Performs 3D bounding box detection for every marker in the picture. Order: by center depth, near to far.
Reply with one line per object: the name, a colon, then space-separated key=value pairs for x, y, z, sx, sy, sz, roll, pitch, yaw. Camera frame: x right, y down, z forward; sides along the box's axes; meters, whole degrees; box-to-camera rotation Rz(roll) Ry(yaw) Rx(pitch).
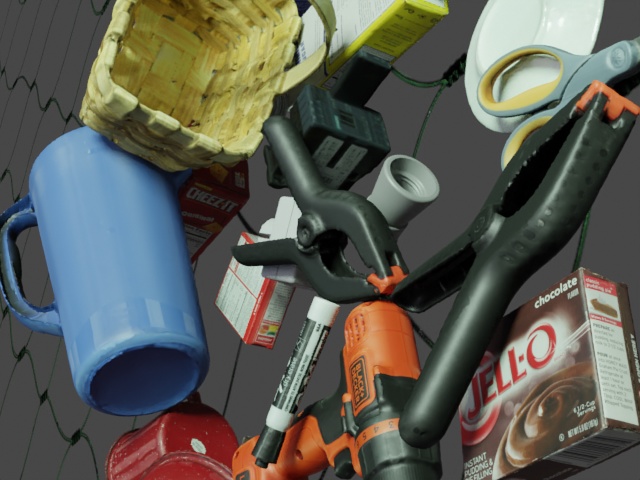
marker: x=-0.017 y=0.097 z=0.722 sx=0.020 sy=0.020 sz=0.121 roll=20 pitch=88 yaw=62

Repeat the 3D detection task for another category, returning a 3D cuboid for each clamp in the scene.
clamp: x=0.101 y=0.009 z=0.591 sx=0.210 sy=0.036 sz=0.164 roll=-54 pitch=14 yaw=29
clamp: x=-0.005 y=0.001 z=0.765 sx=0.172 sy=0.039 sz=0.120 roll=46 pitch=131 yaw=37

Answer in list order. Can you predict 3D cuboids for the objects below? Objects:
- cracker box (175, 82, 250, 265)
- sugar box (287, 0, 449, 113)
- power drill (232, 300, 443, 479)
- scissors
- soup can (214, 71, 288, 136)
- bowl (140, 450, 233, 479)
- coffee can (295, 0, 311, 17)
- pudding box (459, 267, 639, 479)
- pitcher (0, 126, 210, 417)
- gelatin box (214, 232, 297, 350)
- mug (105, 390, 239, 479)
cracker box: x=-0.157 y=-0.055 z=1.115 sx=0.214 sy=0.072 sz=0.164 roll=-45 pitch=39 yaw=40
sugar box: x=0.034 y=-0.176 z=0.863 sx=0.177 sy=0.048 sz=0.093 roll=-39 pitch=43 yaw=52
power drill: x=0.012 y=0.157 z=0.712 sx=0.188 sy=0.057 sz=0.184 roll=-46 pitch=34 yaw=36
scissors: x=0.166 y=-0.081 z=0.601 sx=0.202 sy=0.016 sz=0.096 roll=-2 pitch=86 yaw=52
soup can: x=-0.074 y=-0.150 z=1.019 sx=0.069 sy=0.068 sz=0.102 roll=-60 pitch=31 yaw=24
bowl: x=-0.108 y=0.244 z=0.806 sx=0.162 sy=0.055 sz=0.162 roll=4 pitch=97 yaw=37
coffee can: x=-0.031 y=-0.272 z=0.970 sx=0.140 sy=0.102 sz=0.103 roll=-53 pitch=34 yaw=33
pudding box: x=0.120 y=0.080 z=0.572 sx=0.114 sy=0.039 sz=0.090 roll=-40 pitch=42 yaw=46
pitcher: x=-0.180 y=0.029 z=0.910 sx=0.149 sy=0.144 sz=0.243 roll=-48 pitch=42 yaw=28
gelatin box: x=-0.054 y=0.042 z=0.920 sx=0.089 sy=0.030 sz=0.073 roll=41 pitch=113 yaw=60
mug: x=-0.121 y=0.178 z=0.908 sx=0.082 sy=0.093 sz=0.117 roll=-39 pitch=35 yaw=39
